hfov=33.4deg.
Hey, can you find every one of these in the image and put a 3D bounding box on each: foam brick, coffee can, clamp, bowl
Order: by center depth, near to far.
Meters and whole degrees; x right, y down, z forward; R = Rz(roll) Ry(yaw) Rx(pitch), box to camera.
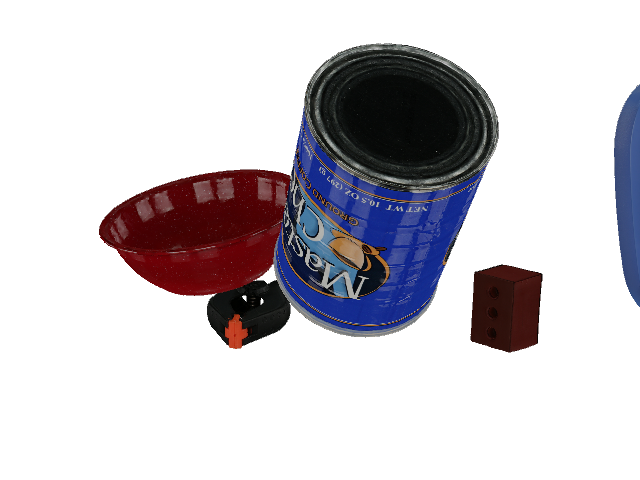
[{"bbox_3d":[0.032,-0.025,0.602,0.102,0.103,0.140,0,-36,-10],"label":"coffee can"},{"bbox_3d":[-0.086,-0.002,0.829,0.162,0.055,0.162,-9,23,4],"label":"bowl"},{"bbox_3d":[-0.073,0.056,1.042,0.120,0.039,0.171,0,17,19],"label":"clamp"},{"bbox_3d":[0.192,0.070,1.103,0.051,0.078,0.053,-13,19,-43],"label":"foam brick"}]

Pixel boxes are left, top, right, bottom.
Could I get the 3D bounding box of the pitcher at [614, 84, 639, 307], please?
[{"bbox_3d":[0.247,-0.002,0.608,0.149,0.243,0.144,0,22,17],"label":"pitcher"}]
